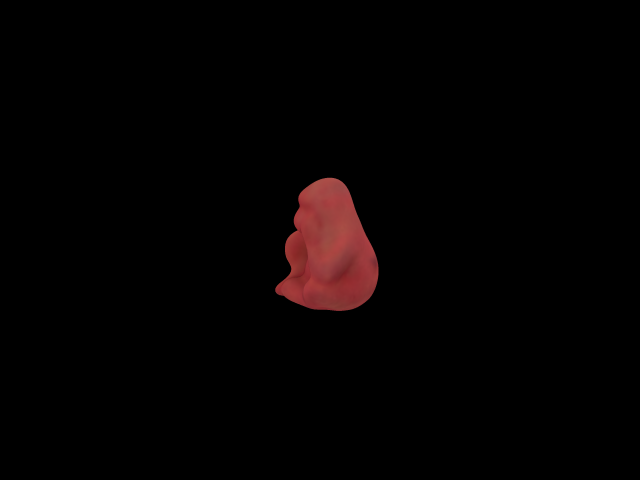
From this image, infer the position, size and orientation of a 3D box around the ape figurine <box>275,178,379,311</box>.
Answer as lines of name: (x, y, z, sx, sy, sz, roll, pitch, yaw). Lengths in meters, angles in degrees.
ape figurine: (0.004, 0.001, 0.400, 0.076, 0.092, 0.078, 1, 19, 3)
